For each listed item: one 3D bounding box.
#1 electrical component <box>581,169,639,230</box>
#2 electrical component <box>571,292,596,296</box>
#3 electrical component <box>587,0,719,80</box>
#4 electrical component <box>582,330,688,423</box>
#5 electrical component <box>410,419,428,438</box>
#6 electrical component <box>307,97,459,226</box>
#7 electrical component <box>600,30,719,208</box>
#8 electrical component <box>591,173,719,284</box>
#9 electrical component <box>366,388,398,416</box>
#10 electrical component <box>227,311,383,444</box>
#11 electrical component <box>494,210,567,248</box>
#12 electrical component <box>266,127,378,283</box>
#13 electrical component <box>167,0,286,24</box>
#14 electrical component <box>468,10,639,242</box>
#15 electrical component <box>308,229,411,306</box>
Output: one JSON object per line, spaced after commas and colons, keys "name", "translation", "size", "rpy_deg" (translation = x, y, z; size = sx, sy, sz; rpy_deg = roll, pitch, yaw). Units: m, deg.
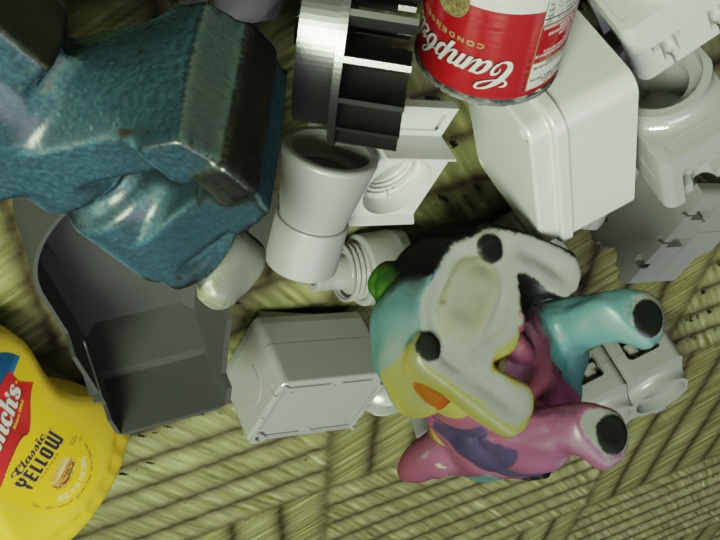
{"name": "electrical component", "translation": [0.144, -0.059, 0.645], "size": [0.043, 0.043, 0.081], "rpy_deg": [-13, 146, -21]}
{"name": "electrical component", "translation": [0.149, 0.036, 0.790], "size": [0.062, 0.043, 0.043], "rpy_deg": [-24, 148, -7]}
{"name": "electrical component", "translation": [0.158, -0.146, 0.523], "size": [0.089, 0.050, 0.056], "rpy_deg": [-34, 148, 11]}
{"name": "electrical component", "translation": [0.191, 0.104, 0.903], "size": [0.150, 0.061, 0.089], "rpy_deg": [-27, 149, 0]}
{"name": "electrical component", "translation": [0.074, 0.085, 0.795], "size": [0.062, 0.061, 0.096], "rpy_deg": [7, 143, -42]}
{"name": "electrical component", "translation": [0.006, -0.060, 0.524], "size": [0.042, 0.063, 0.081], "rpy_deg": [-4, 142, -37]}
{"name": "electrical component", "translation": [0.160, -0.089, 0.570], "size": [0.050, 0.089, 0.055], "rpy_deg": [-29, 149, 4]}
{"name": "electrical component", "translation": [0.209, -0.037, 0.720], "size": [0.056, 0.050, 0.089], "rpy_deg": [-3, 141, -33]}
{"name": "electrical component", "translation": [0.016, 0.083, 0.760], "size": [0.048, 0.048, 0.062], "rpy_deg": [-18, 154, -14]}
{"name": "electrical component", "translation": [-0.030, 0.063, 0.679], "size": [0.096, 0.061, 0.061], "rpy_deg": [-2, 140, -35]}
{"name": "electrical component", "translation": [0.098, -0.003, 0.682], "size": [0.057, 0.058, 0.078], "rpy_deg": [-29, 149, -2]}
{"name": "electrical component", "translation": [-0.021, -0.027, 0.493], "size": [0.044, 0.044, 0.065], "rpy_deg": [-5, 128, -31]}
{"name": "electrical component", "translation": [-0.059, -0.117, 0.412], "size": [0.062, 0.043, 0.043], "rpy_deg": [-5, 142, -28]}
{"name": "electrical component", "translation": [0.098, -0.075, 0.557], "size": [0.057, 0.078, 0.113], "rpy_deg": [-28, 149, -4]}
{"name": "electrical component", "translation": [0.000, 0.000, 0.626], "size": [0.062, 0.043, 0.043], "rpy_deg": [-8, 144, -26]}
